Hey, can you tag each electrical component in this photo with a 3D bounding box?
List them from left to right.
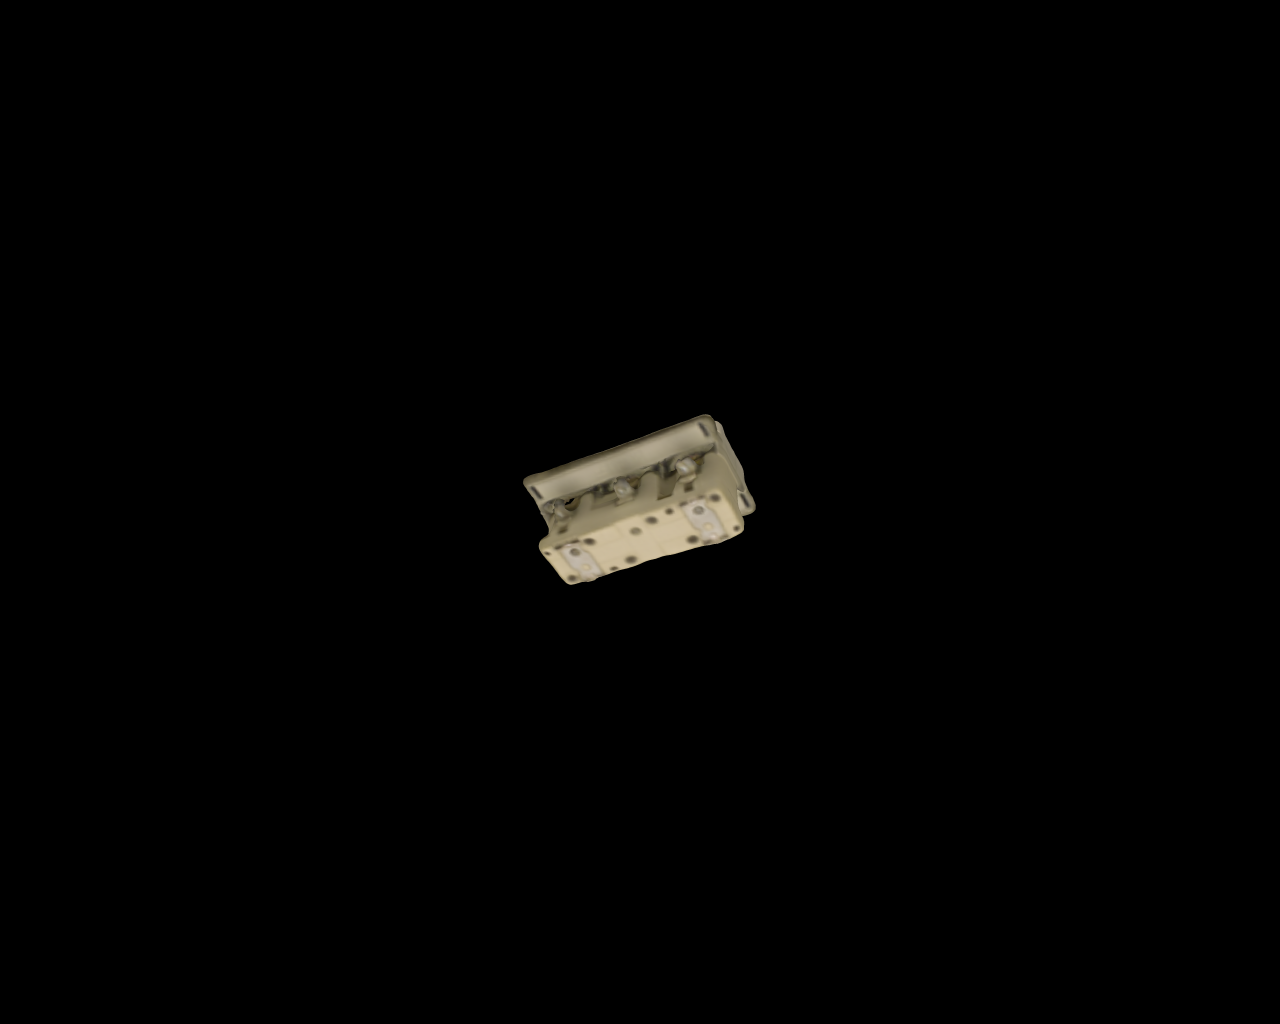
[{"bbox_3d":[0.001,-0.003,0.650,0.121,0.063,0.078,-17,-48,16],"label":"electrical component"}]
